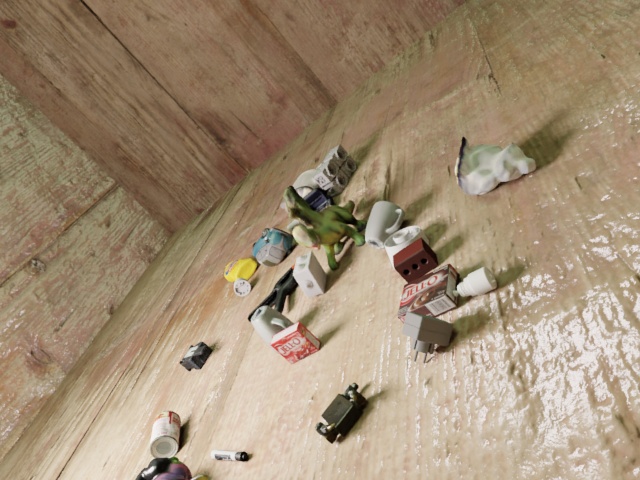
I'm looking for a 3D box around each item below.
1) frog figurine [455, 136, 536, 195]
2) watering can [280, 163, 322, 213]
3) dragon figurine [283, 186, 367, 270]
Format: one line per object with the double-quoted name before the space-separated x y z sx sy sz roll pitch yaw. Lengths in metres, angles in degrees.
"frog figurine" 0.378 -0.154 1.109 0.160 0.120 0.140 9 33 21
"watering can" -0.076 -0.172 2.007 0.342 0.103 0.229 -42 16 37
"dragon figurine" 0.004 -0.072 1.427 0.120 0.240 0.419 -41 20 23
